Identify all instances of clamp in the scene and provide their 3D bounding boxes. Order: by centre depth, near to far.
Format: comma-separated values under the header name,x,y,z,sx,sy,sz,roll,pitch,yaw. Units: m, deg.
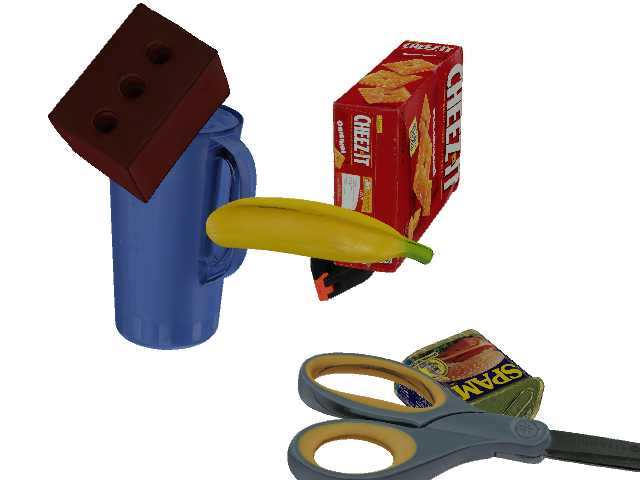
name,x,y,z,sx,sy,sz,roll,pitch,yaw
clamp,0.049,0.007,1.221,0.120,0.039,0.171,-6,35,28

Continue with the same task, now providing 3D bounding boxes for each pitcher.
name,x,y,z,sx,sy,sz,roll,pitch,yaw
pitcher,-0.143,-0.014,1.072,0.145,0.243,0.149,3,21,-6

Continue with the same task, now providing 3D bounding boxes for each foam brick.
name,x,y,z,sx,sy,sz,roll,pitch,yaw
foam brick,-0.092,-0.070,0.550,0.053,0.078,0.051,33,-11,11

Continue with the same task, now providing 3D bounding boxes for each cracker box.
name,x,y,z,sx,sy,sz,roll,pitch,yaw
cracker box,0.080,-0.088,1.043,0.072,0.164,0.213,10,28,21

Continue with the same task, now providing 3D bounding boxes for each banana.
name,x,y,z,sx,sy,sz,roll,pitch,yaw
banana,-0.021,-0.005,0.756,0.198,0.037,0.069,9,-23,36

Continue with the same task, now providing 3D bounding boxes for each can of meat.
name,x,y,z,sx,sy,sz,roll,pitch,yaw
can of meat,0.127,0.129,0.924,0.101,0.057,0.084,-17,38,-29

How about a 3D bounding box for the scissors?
name,x,y,z,sx,sy,sz,roll,pitch,yaw
scissors,0.074,0.094,0.453,0.202,0.016,0.096,16,34,23
